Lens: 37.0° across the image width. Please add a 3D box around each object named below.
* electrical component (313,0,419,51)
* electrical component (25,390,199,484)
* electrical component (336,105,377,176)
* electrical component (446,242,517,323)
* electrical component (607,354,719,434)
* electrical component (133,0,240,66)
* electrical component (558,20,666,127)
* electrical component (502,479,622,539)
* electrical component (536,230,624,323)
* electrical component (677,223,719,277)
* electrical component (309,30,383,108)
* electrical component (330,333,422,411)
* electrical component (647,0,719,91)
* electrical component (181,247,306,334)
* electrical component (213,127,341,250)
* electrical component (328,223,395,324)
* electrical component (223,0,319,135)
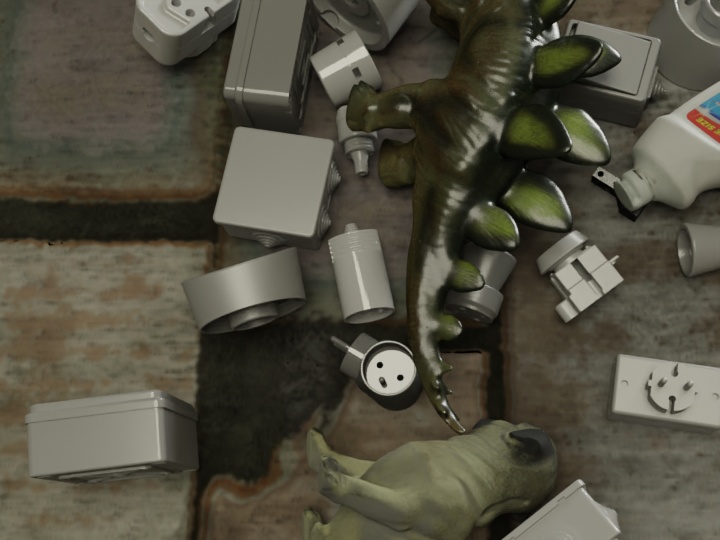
[{"bbox_3d":[0.003,-0.253,0.942,0.108,0.108,0.060,38,75,15],"label":"electrical component"},{"bbox_3d":[-0.192,0.134,0.848,0.109,0.108,0.056,-7,75,4],"label":"electrical component"},{"bbox_3d":[-0.002,-0.112,0.937,0.035,0.035,0.061,-8,75,4],"label":"electrical component"},{"bbox_3d":[0.099,0.011,0.884,0.045,0.045,0.055,19,77,12],"label":"electrical component"},{"bbox_3d":[0.238,0.092,0.827,0.083,0.075,0.047,8,75,9],"label":"electrical component"},{"bbox_3d":[-0.156,-0.231,0.967,0.054,0.059,0.095,45,63,5],"label":"electrical component"},{"bbox_3d":[0.214,-0.167,0.914,0.096,0.061,0.061,16,76,11],"label":"electrical component"},{"bbox_3d":[0.147,0.210,0.793,0.100,0.099,0.048,-37,60,-5],"label":"electrical component"},{"bbox_3d":[0.177,0.002,0.878,0.066,0.048,0.055,-36,81,-4],"label":"electrical component"},{"bbox_3d":[0.296,-0.019,0.872,0.065,0.044,0.044,-5,73,0],"label":"electrical component"},{"bbox_3d":[-0.013,-0.175,0.947,0.047,0.055,0.055,-28,73,2],"label":"electrical component"},{"bbox_3d":[0.011,0.076,0.858,0.079,0.077,0.043,31,80,14],"label":"electrical component"},{"bbox_3d":[0.305,-0.211,0.928,0.099,0.064,0.099,2,65,-4],"label":"electrical component"},{"bbox_3d":[-0.094,0.014,0.880,0.099,0.099,0.064,-18,79,1],"label":"electrical component"},{"bbox_3d":[-0.070,-0.068,0.924,0.100,0.048,0.099,9,75,9],"label":"electrical component"},{"bbox_3d":[0.000,0.000,0.899,0.043,0.043,0.081,-13,73,3],"label":"electrical component"},{"bbox_3d":[-0.076,-0.184,0.943,0.057,0.078,0.113,7,75,7],"label":"electrical component"}]
